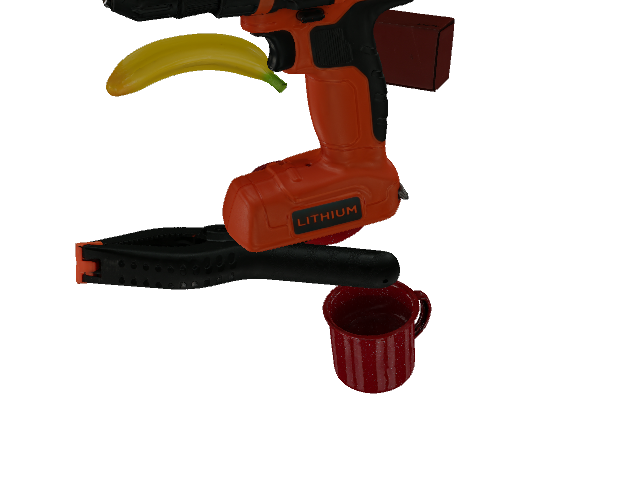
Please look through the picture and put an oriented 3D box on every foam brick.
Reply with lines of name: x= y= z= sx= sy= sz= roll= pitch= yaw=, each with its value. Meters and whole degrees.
foam brick: x=0.065 y=-0.158 z=0.876 sx=0.078 sy=0.051 sz=0.053 roll=12 pitch=26 yaw=17

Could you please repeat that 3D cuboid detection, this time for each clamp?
clamp: x=-0.060 y=0.011 z=0.737 sx=0.209 sy=0.036 sz=0.165 roll=-5 pitch=14 yaw=-27

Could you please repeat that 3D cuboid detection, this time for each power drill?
power drill: x=-0.021 y=-0.087 z=0.578 sx=0.184 sy=0.188 sz=0.057 roll=-13 pitch=38 yaw=-17

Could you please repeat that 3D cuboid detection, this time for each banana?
banana: x=-0.129 y=-0.180 z=1.080 sx=0.197 sy=0.070 sz=0.037 roll=-8 pitch=-39 yaw=-30

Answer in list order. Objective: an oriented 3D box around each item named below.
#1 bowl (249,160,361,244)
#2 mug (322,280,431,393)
bowl: x=-0.008 y=-0.039 z=1.244 sx=0.162 sy=0.055 sz=0.162 roll=7 pitch=27 yaw=-4
mug: x=0.061 y=0.090 z=1.052 sx=0.117 sy=0.081 sz=0.093 roll=-27 pitch=42 yaw=-26
